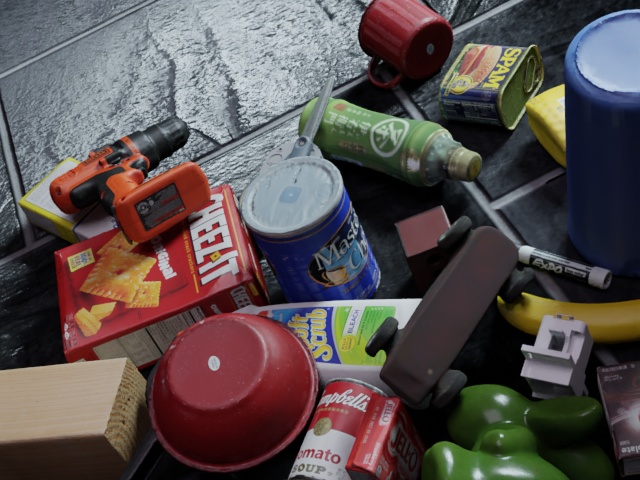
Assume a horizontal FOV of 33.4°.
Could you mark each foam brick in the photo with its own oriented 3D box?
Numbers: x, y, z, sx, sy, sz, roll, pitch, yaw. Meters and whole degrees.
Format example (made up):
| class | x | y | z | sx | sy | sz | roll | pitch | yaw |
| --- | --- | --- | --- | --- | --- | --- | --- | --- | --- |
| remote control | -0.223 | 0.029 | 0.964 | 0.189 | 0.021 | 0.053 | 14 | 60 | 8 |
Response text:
| class | x | y | z | sx | sy | sz | roll | pitch | yaw |
| --- | --- | --- | --- | --- | --- | --- | --- | --- | --- |
| foam brick | 0.111 | 0.016 | 1.043 | 0.053 | 0.078 | 0.051 | -21 | 45 | 7 |

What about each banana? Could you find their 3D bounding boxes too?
| class | x | y | z | sx | sy | sz | roll | pitch | yaw |
| --- | --- | --- | --- | --- | --- | --- | --- | --- | --- |
| banana | 0.241 | 0.065 | 0.966 | 0.198 | 0.037 | 0.069 | 6 | 54 | 29 |

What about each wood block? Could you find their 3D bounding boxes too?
| class | x | y | z | sx | sy | sz | roll | pitch | yaw |
| --- | --- | --- | --- | --- | --- | --- | --- | --- | --- |
| wood block | -0.271 | 0.185 | 1.047 | 0.206 | 0.090 | 0.090 | -8 | 46 | 18 |

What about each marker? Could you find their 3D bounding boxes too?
| class | x | y | z | sx | sy | sz | roll | pitch | yaw |
| --- | --- | --- | --- | --- | --- | --- | --- | --- | --- |
| marker | 0.222 | 0.022 | 1.029 | 0.121 | 0.020 | 0.020 | 19 | 59 | 37 |

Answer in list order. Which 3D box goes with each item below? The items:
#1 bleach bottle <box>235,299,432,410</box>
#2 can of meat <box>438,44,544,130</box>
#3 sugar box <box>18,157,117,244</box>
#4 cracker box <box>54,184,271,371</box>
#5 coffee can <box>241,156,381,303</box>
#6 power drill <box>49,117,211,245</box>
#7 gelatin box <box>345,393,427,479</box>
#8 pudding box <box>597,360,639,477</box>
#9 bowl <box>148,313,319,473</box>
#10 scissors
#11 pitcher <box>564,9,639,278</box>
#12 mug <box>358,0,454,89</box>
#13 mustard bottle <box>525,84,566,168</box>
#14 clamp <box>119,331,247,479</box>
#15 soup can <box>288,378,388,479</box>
| class | x | y | z | sx | sy | sz | roll | pitch | yaw |
| --- | --- | --- | --- | --- | --- | --- | --- | --- | --- |
| bleach bottle | -0.014 | 0.108 | 1.025 | 0.251 | 0.068 | 0.102 | -3 | 52 | 26 |
| can of meat | 0.192 | -0.176 | 1.203 | 0.084 | 0.057 | 0.102 | 12 | 54 | 36 |
| sugar box | -0.274 | -0.036 | 1.290 | 0.176 | 0.048 | 0.093 | 24 | 60 | 35 |
| cracker box | -0.173 | 0.045 | 1.147 | 0.214 | 0.072 | 0.164 | -22 | 43 | 3 |
| coffee can | -0.007 | 0.001 | 1.064 | 0.103 | 0.140 | 0.103 | -13 | 45 | 13 |
| power drill | -0.196 | -0.071 | 1.199 | 0.184 | 0.057 | 0.188 | -35 | 30 | -19 |
| gelatin box | 0.058 | 0.184 | 0.899 | 0.030 | 0.089 | 0.073 | 5 | 51 | 28 |
| pudding box | 0.292 | 0.140 | 0.872 | 0.113 | 0.039 | 0.090 | -13 | 45 | 12 |
| bowl | -0.085 | 0.123 | 0.956 | 0.162 | 0.055 | 0.162 | -7 | 54 | 10 |
| scissors | -0.037 | -0.095 | 1.175 | 0.096 | 0.016 | 0.201 | -7 | 56 | 21 |
| pitcher | 0.276 | -0.091 | 0.946 | 0.149 | 0.242 | 0.145 | 30 | 69 | 32 |
| mug | 0.100 | -0.235 | 1.287 | 0.082 | 0.093 | 0.117 | 44 | 105 | 39 |
| mustard bottle | 0.320 | -0.151 | 1.119 | 0.191 | 0.058 | 0.096 | -28 | 44 | -2 |
| clamp | -0.136 | 0.167 | 0.998 | 0.120 | 0.039 | 0.171 | -14 | 48 | 0 |
| soup can | 0.019 | 0.182 | 0.935 | 0.069 | 0.068 | 0.102 | 5 | 52 | 28 |
